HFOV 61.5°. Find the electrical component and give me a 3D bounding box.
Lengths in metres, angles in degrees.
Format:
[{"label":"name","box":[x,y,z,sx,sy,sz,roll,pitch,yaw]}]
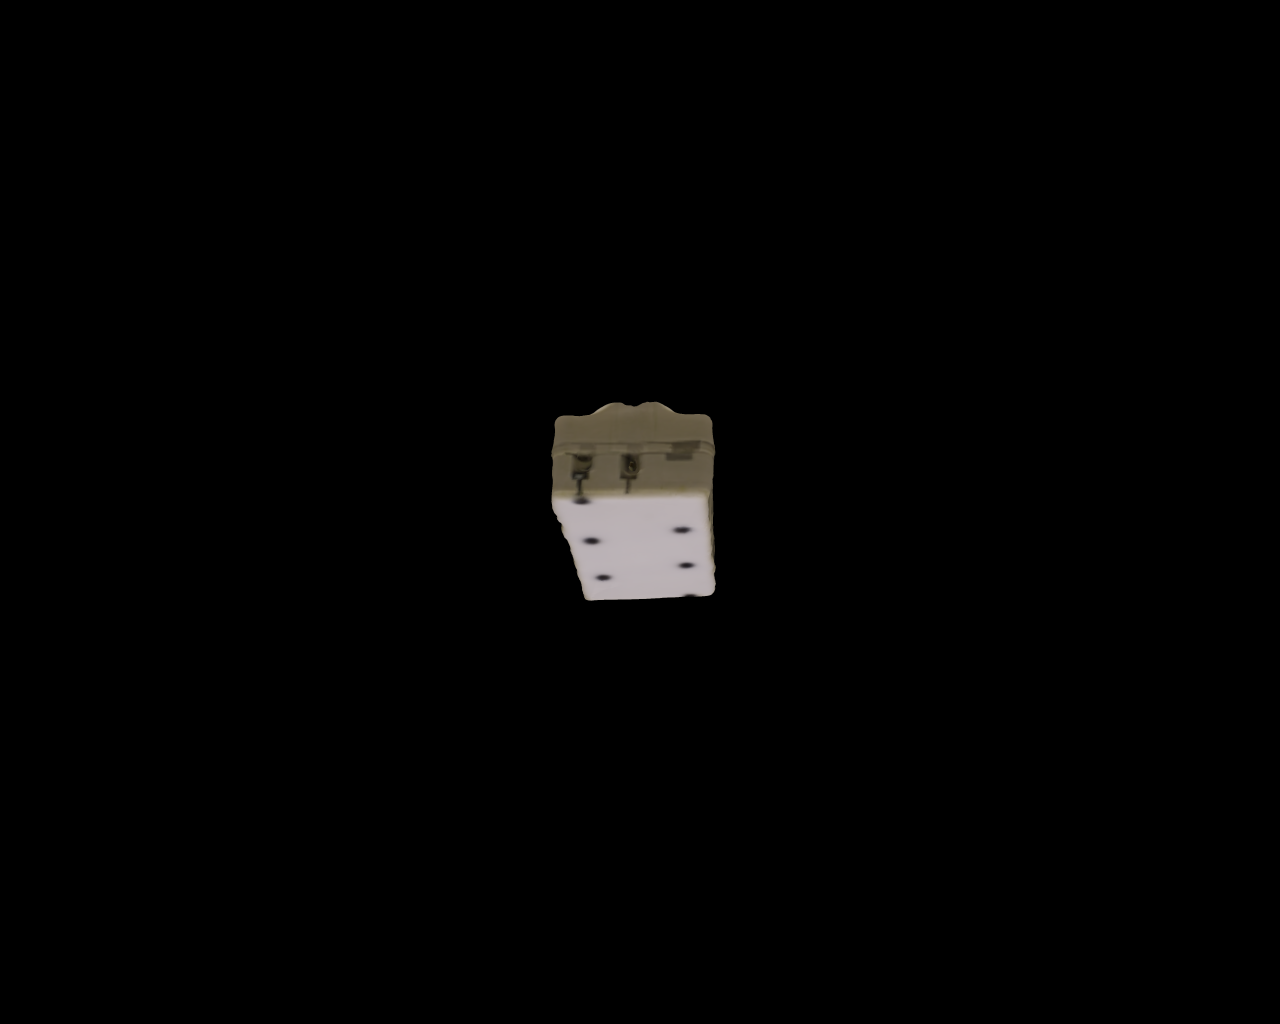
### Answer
[{"label":"electrical component","box":[0.001,-0.003,0.650,0.089,0.062,0.150,-2,-27,3]}]
